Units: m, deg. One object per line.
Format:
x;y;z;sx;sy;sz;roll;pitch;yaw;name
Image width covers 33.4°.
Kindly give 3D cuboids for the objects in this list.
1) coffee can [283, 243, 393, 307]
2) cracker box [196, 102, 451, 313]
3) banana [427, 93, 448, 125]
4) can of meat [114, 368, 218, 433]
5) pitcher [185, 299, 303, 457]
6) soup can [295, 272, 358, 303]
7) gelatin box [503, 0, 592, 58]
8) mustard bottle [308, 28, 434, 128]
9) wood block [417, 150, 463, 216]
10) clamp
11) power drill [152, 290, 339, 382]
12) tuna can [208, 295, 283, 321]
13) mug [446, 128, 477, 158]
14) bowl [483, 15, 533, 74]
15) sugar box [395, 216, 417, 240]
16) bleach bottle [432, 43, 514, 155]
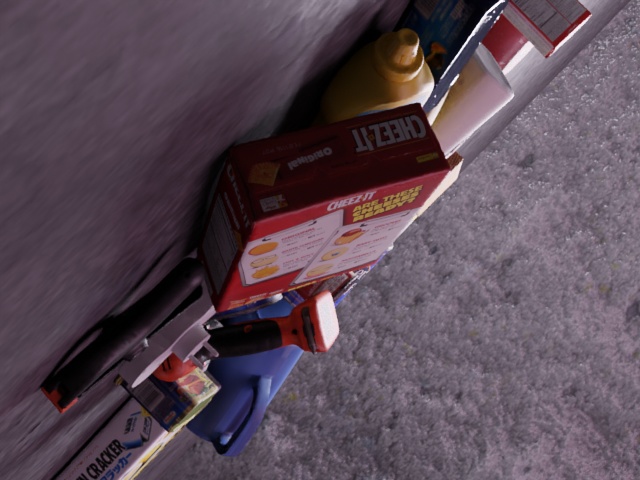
0.013;0.024;1.421;0.140;0.103;0.102;-47;174;14;coffee can
-0.007;-0.023;0.883;0.164;0.072;0.214;-16;163;-19;cracker box
0.090;-0.129;1.080;0.198;0.037;0.070;-57;-153;0;banana
-0.168;0.162;1.188;0.057;0.084;0.102;-47;174;12;can of meat
-0.103;0.183;1.515;0.144;0.149;0.243;-35;165;-50;pitcher
-0.012;0.034;1.317;0.068;0.102;0.068;-45;174;-6;soup can
0.257;-0.265;1.233;0.073;0.089;0.030;-43;176;-25;gelatin box
0.043;-0.115;0.896;0.096;0.058;0.192;-17;161;-22;mustard bottle
0.134;-0.100;1.487;0.090;0.091;0.206;-45;174;1;wood block
-0.159;0.077;0.898;0.171;0.039;0.120;-43;172;-22;clamp
-0.077;0.101;1.144;0.188;0.057;0.184;-13;-175;9;power drill
-0.084;0.056;1.115;0.086;0.034;0.086;-15;-175;1;tuna can
0.136;-0.143;1.253;0.117;0.081;0.093;-48;174;15;mug
0.235;-0.254;1.334;0.162;0.055;0.162;-45;173;-7;bowl
0.043;-0.001;1.506;0.176;0.093;0.048;-48;172;13;sugar box
0.093;-0.114;1.183;0.251;0.068;0.102;-42;-140;22;bleach bottle
